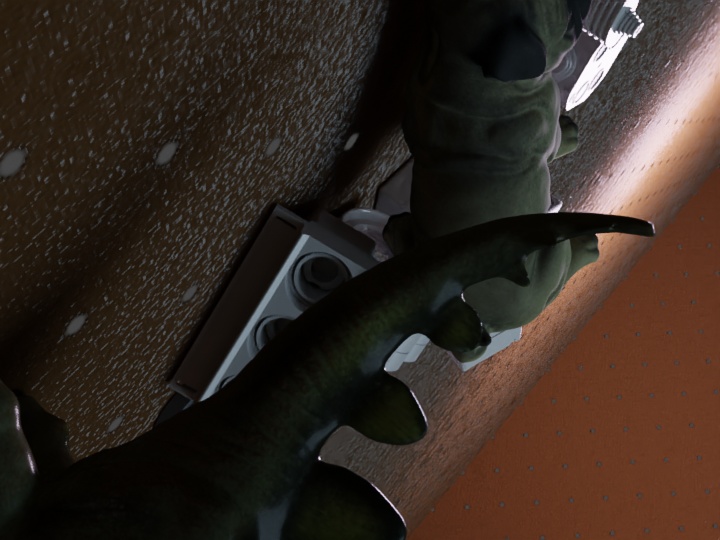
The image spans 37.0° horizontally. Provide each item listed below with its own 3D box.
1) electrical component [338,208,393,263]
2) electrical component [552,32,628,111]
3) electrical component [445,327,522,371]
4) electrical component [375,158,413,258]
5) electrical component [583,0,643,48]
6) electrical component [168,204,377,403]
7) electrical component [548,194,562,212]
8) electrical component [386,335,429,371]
[{"bbox_3d":[0.000,0.000,0.653,0.078,0.058,0.057,-33,159,-50],"label":"electrical component"},{"bbox_3d":[0.143,-0.153,0.733,0.080,0.051,0.080,-47,164,-18],"label":"electrical component"},{"bbox_3d":[0.085,0.023,0.899,0.062,0.096,0.061,-28,145,-17],"label":"electrical component"},{"bbox_3d":[0.052,-0.027,0.705,0.047,0.077,0.065,-44,163,-27],"label":"electrical component"},{"bbox_3d":[0.124,-0.157,0.609,0.043,0.081,0.043,-47,164,-18],"label":"electrical component"},{"bbox_3d":[-0.039,0.031,0.589,0.121,0.079,0.063,-57,-174,19],"label":"electrical component"},{"bbox_3d":[0.138,-0.038,0.992,0.066,0.047,0.076,-30,155,-52],"label":"electrical component"},{"bbox_3d":[0.026,0.033,0.815,0.073,0.052,0.138,-56,164,16],"label":"electrical component"}]
